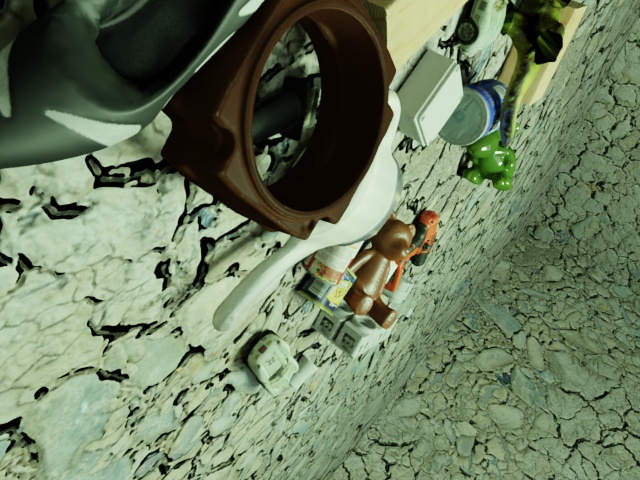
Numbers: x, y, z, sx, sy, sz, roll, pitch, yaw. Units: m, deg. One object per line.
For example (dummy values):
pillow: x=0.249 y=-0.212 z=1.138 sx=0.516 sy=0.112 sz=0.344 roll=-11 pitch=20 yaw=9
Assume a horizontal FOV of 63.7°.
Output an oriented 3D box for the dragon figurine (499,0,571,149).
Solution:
dragon figurine: x=0.388 y=-0.381 z=0.912 sx=0.246 sy=0.123 sz=0.403 roll=-32 pitch=135 yaw=-54

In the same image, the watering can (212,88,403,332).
watering can: x=0.002 y=-0.033 z=0.665 sx=0.346 sy=0.105 sz=0.223 roll=-56 pitch=158 yaw=6
